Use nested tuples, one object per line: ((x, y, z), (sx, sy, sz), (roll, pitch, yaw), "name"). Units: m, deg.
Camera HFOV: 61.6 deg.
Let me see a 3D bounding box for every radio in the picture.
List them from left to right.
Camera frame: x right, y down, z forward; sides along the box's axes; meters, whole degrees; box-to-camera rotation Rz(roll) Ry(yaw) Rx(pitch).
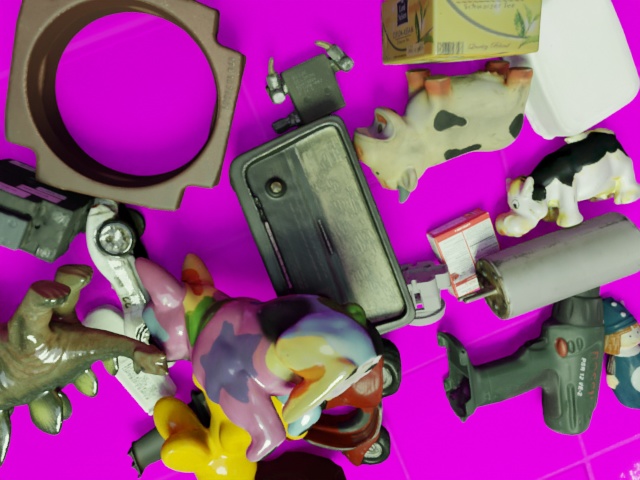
((-0.001, -0.002, 0.571), (0.131, 0.073, 0.229), (-21, 91, -3), "radio")

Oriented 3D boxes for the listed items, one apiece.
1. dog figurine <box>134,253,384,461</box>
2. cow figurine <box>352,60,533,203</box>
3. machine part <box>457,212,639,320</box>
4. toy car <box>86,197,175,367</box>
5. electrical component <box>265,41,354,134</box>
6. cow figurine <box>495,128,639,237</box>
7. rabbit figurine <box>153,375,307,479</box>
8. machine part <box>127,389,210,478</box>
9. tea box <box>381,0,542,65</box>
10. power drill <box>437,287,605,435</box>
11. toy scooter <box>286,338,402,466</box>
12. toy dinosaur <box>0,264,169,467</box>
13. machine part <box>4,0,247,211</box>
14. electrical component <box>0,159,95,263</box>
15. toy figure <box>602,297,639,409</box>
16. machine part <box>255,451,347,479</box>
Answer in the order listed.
((-0.072, 0.077, 0.497), (0.219, 0.108, 0.191), (47, 113, 16), "dog figurine")
((0.127, -0.118, 0.580), (0.195, 0.086, 0.127), (-13, 116, -13), "cow figurine")
((0.272, 0.029, 0.613), (0.243, 0.079, 0.079), (-20, 106, -5), "machine part")
((-0.200, 0.046, 0.580), (0.056, 0.073, 0.201), (-18, 106, -4), "toy car")
((-0.012, -0.164, 0.568), (0.102, 0.045, 0.078), (-20, 105, -3), "electrical component")
((0.277, -0.066, 0.625), (0.167, 0.068, 0.098), (-21, 101, -6), "cow figurine")
((-0.099, 0.214, 0.598), (0.162, 0.122, 0.173), (7, 110, -29), "rabbit figurine")
((-0.165, 0.229, 0.648), (0.139, 0.039, 0.084), (-31, 116, -13), "machine part")
((0.124, -0.206, 0.513), (0.098, 0.170, 0.068), (-6, 105, -9), "tea box")
((0.256, 0.135, 0.674), (0.207, 0.086, 0.231), (-9, 98, -13), "power drill")
((0.025, 0.199, 0.655), (0.135, 0.075, 0.183), (2, 109, -7), "toy scooter")
((-0.367, 0.117, 0.534), (0.472, 0.105, 0.198), (4, 101, 11), "toy dinosaur")
((-0.185, -0.141, 0.529), (0.201, 0.087, 0.201), (12, 101, -12), "machine part")
((-0.290, -0.032, 0.516), (0.115, 0.134, 0.058), (22, 100, -11), "electrical component")
((0.403, 0.146, 0.707), (0.064, 0.058, 0.154), (-34, 109, -38), "toy figure")
((-0.046, 0.317, 0.622), (0.179, 0.179, 0.056), (-15, 102, -4), "machine part")
